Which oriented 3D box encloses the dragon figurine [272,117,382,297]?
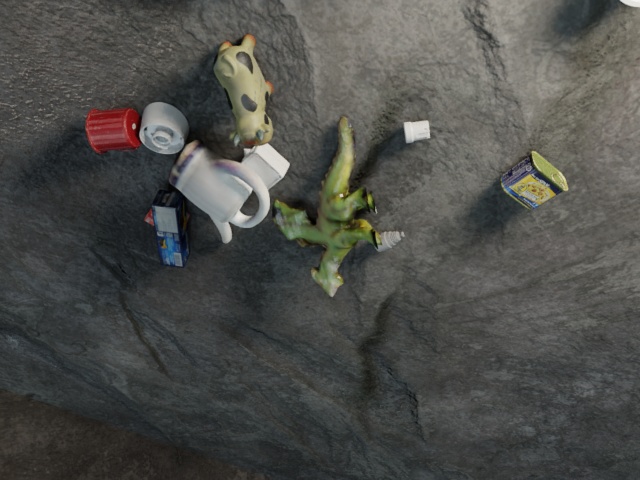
[{"bbox_3d":[0.003,-0.057,1.130,0.242,0.124,0.403,-8,114,18],"label":"dragon figurine"}]

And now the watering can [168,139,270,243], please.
[{"bbox_3d":[-0.232,-0.095,1.129,0.223,0.106,0.343,38,150,-9],"label":"watering can"}]
